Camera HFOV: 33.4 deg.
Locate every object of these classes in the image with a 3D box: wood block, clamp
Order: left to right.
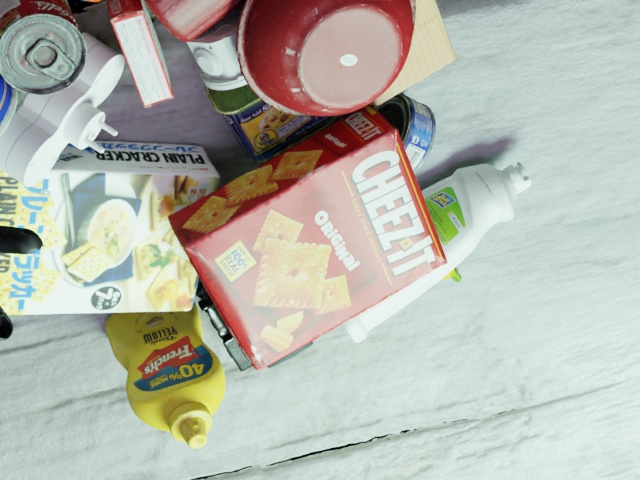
[{"bbox_3d":[-0.312,-0.002,0.908,0.171,0.039,0.120,38,118,-1],"label":"clamp"},{"bbox_3d":[0.034,-0.232,0.926,0.091,0.090,0.206,-31,131,-2],"label":"wood block"}]

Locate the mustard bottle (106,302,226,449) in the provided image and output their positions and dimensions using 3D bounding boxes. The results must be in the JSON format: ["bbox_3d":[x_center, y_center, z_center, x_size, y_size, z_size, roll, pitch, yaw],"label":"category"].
[{"bbox_3d":[-0.146,0.133,1.050,0.096,0.192,0.058,-16,129,-14],"label":"mustard bottle"}]

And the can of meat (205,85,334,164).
[{"bbox_3d":[-0.042,-0.128,0.984,0.102,0.057,0.084,-29,143,0],"label":"can of meat"}]

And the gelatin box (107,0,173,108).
[{"bbox_3d":[-0.153,-0.169,0.897,0.030,0.073,0.089,-18,131,-2],"label":"gelatin box"}]

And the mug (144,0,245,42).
[{"bbox_3d":[-0.104,-0.215,0.864,0.081,0.117,0.093,-35,97,9],"label":"mug"}]

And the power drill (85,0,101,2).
[{"bbox_3d":[-0.202,-0.284,0.801,0.185,0.057,0.187,-44,128,16],"label":"power drill"}]

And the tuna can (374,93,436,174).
[{"bbox_3d":[0.072,-0.100,1.046,0.033,0.086,0.086,21,114,-34],"label":"tuna can"}]

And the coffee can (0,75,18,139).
[{"bbox_3d":[-0.323,-0.126,0.833,0.103,0.103,0.140,-40,131,7],"label":"coffee can"}]

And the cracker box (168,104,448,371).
[{"bbox_3d":[-0.006,0.001,0.978,0.213,0.072,0.164,-29,125,-6],"label":"cracker box"}]

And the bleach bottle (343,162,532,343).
[{"bbox_3d":[0.117,0.001,1.134,0.251,0.102,0.068,-32,163,-1],"label":"bleach bottle"}]

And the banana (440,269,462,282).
[{"bbox_3d":[0.073,0.056,1.196,0.197,0.037,0.069,-18,128,-11],"label":"banana"}]

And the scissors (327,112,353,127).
[{"bbox_3d":[-0.017,-0.050,1.006,0.201,0.016,0.096,-34,122,-5],"label":"scissors"}]

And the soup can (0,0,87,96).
[{"bbox_3d":[-0.228,-0.167,0.845,0.068,0.102,0.068,-12,128,-16],"label":"soup can"}]

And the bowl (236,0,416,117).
[{"bbox_3d":[0.015,-0.161,0.873,0.162,0.055,0.162,-12,129,-16],"label":"bowl"}]
